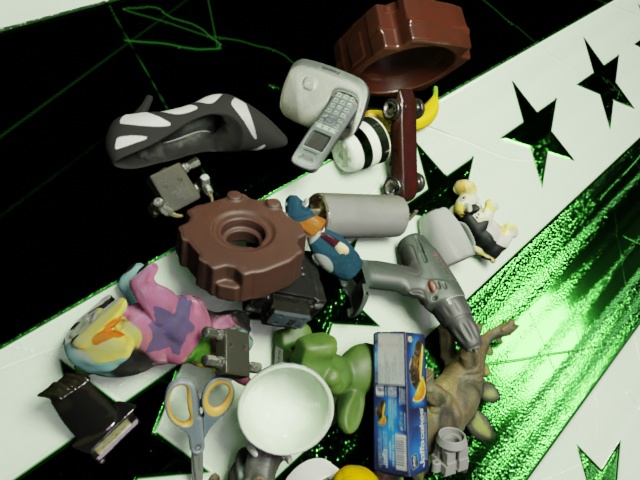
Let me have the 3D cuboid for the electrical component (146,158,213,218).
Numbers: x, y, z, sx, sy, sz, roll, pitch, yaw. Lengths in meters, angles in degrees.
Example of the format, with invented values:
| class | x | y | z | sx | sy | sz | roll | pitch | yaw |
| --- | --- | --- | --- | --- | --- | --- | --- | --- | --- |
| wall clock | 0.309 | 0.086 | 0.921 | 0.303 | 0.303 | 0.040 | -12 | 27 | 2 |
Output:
| class | x | y | z | sx | sy | sz | roll | pitch | yaw |
| --- | --- | --- | --- | --- | --- | --- | --- | --- | --- |
| electrical component | -0.202 | -0.071 | 0.774 | 0.102 | 0.045 | 0.078 | -27 | 95 | -32 |

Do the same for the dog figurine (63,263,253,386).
| class | x | y | z | sx | sy | sz | roll | pitch | yaw |
| --- | --- | --- | --- | --- | --- | --- | --- | --- | --- |
| dog figurine | -0.191 | 0.140 | 0.704 | 0.219 | 0.108 | 0.191 | 47 | 60 | -17 |

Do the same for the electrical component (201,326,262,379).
| class | x | y | z | sx | sy | sz | roll | pitch | yaw |
| --- | --- | --- | --- | --- | --- | --- | --- | --- | --- |
| electrical component | -0.111 | 0.143 | 0.685 | 0.094 | 0.021 | 0.063 | 24 | 52 | -44 |

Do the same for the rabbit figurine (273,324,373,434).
| class | x | y | z | sx | sy | sz | roll | pitch | yaw |
| --- | --- | --- | --- | --- | --- | --- | --- | --- | --- |
| rabbit figurine | 0.027 | 0.206 | 0.808 | 0.170 | 0.121 | 0.159 | 3 | 82 | -30 |

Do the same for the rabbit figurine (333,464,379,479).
| class | x | y | z | sx | sy | sz | roll | pitch | yaw |
| --- | --- | --- | --- | --- | --- | --- | --- | --- | --- |
| rabbit figurine | 0.058 | 0.394 | 0.729 | 0.162 | 0.122 | 0.173 | 7 | 80 | -38 |

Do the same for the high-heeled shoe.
| class | x | y | z | sx | sy | sz | roll | pitch | yaw |
| --- | --- | --- | --- | --- | --- | --- | --- | --- | --- |
| high-heeled shoe | -0.171 | -0.138 | 0.771 | 0.249 | 0.086 | 0.145 | 12 | 53 | -10 |

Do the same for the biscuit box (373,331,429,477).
| class | x | y | z | sx | sy | sz | roll | pitch | yaw |
| --- | --- | --- | --- | --- | --- | --- | --- | --- | --- |
| biscuit box | 0.120 | 0.239 | 0.799 | 0.062 | 0.059 | 0.202 | 16 | 71 | -49 |

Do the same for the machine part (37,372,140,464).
| class | x | y | z | sx | sy | sz | roll | pitch | yaw |
| --- | --- | --- | --- | --- | --- | --- | --- | --- | --- |
| machine part | -0.276 | 0.210 | 0.651 | 0.084 | 0.039 | 0.138 | -43 | 135 | -24 |

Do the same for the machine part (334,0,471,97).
| class | x | y | z | sx | sy | sz | roll | pitch | yaw |
| --- | --- | --- | --- | --- | --- | --- | --- | --- | --- |
| machine part | 0.141 | -0.331 | 0.938 | 0.201 | 0.201 | 0.087 | -4 | 80 | -31 |

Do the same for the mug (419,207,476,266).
| class | x | y | z | sx | sy | sz | roll | pitch | yaw |
| --- | --- | --- | --- | --- | --- | --- | --- | --- | --- |
| mug | 0.240 | -0.008 | 1.004 | 0.109 | 0.081 | 0.107 | -20 | 82 | -25 |

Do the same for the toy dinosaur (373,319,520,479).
| class | x | y | z | sx | sy | sz | roll | pitch | yaw |
| --- | --- | --- | --- | --- | --- | --- | --- | --- | --- |
| toy dinosaur | 0.195 | 0.293 | 0.903 | 0.471 | 0.105 | 0.198 | -35 | 103 | -23 |

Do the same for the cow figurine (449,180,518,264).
| class | x | y | z | sx | sy | sz | roll | pitch | yaw |
| --- | --- | --- | --- | --- | --- | --- | --- | --- | --- |
| cow figurine | 0.308 | -0.035 | 1.059 | 0.167 | 0.068 | 0.098 | 45 | 67 | -14 |

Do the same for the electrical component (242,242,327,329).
| class | x | y | z | sx | sy | sz | roll | pitch | yaw |
| --- | --- | --- | --- | --- | --- | --- | --- | --- | --- |
| electrical component | -0.056 | 0.067 | 0.793 | 0.115 | 0.058 | 0.134 | 11 | 43 | -28 |

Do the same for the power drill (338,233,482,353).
| class | x | y | z | sx | sy | sz | roll | pitch | yaw |
| --- | --- | --- | --- | --- | --- | --- | --- | --- | --- |
| power drill | 0.144 | 0.085 | 0.886 | 0.207 | 0.086 | 0.232 | -2 | 51 | -18 |

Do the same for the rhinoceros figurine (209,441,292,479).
| class | x | y | z | sx | sy | sz | roll | pitch | yaw |
| --- | --- | --- | --- | --- | --- | --- | --- | --- | --- |
| rhinoceros figurine | -0.103 | 0.346 | 0.710 | 0.073 | 0.112 | 0.190 | 27 | 75 | -21 |

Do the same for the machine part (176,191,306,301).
| class | x | y | z | sx | sy | sz | roll | pitch | yaw |
| --- | --- | --- | --- | --- | --- | --- | --- | --- | --- |
| machine part | -0.106 | 0.004 | 0.739 | 0.179 | 0.056 | 0.179 | 7 | 40 | -6 |

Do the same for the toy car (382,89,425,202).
| class | x | y | z | sx | sy | sz | roll | pitch | yaw |
| --- | --- | --- | --- | --- | --- | --- | --- | --- | --- |
| toy car | 0.149 | -0.169 | 0.974 | 0.089 | 0.053 | 0.202 | -16 | 107 | -41 |

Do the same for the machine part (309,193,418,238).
| class | x | y | z | sx | sy | sz | roll | pitch | yaw |
| --- | --- | --- | --- | --- | --- | --- | --- | --- | --- |
| machine part | 0.064 | -0.040 | 0.907 | 0.243 | 0.079 | 0.079 | -2 | 81 | -32 |

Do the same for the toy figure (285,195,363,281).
| class | x | y | z | sx | sy | sz | roll | pitch | yaw |
| --- | --- | --- | --- | --- | --- | --- | --- | --- | --- |
| toy figure | 0.000 | -0.004 | 0.810 | 0.154 | 0.064 | 0.058 | 44 | 37 | -13 |

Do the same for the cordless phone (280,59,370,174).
| class | x | y | z | sx | sy | sz | roll | pitch | yaw |
| --- | --- | --- | --- | --- | --- | --- | --- | --- | --- |
| cordless phone | -0.016 | -0.191 | 0.863 | 0.147 | 0.088 | 0.184 | 25 | 66 | 16 |
